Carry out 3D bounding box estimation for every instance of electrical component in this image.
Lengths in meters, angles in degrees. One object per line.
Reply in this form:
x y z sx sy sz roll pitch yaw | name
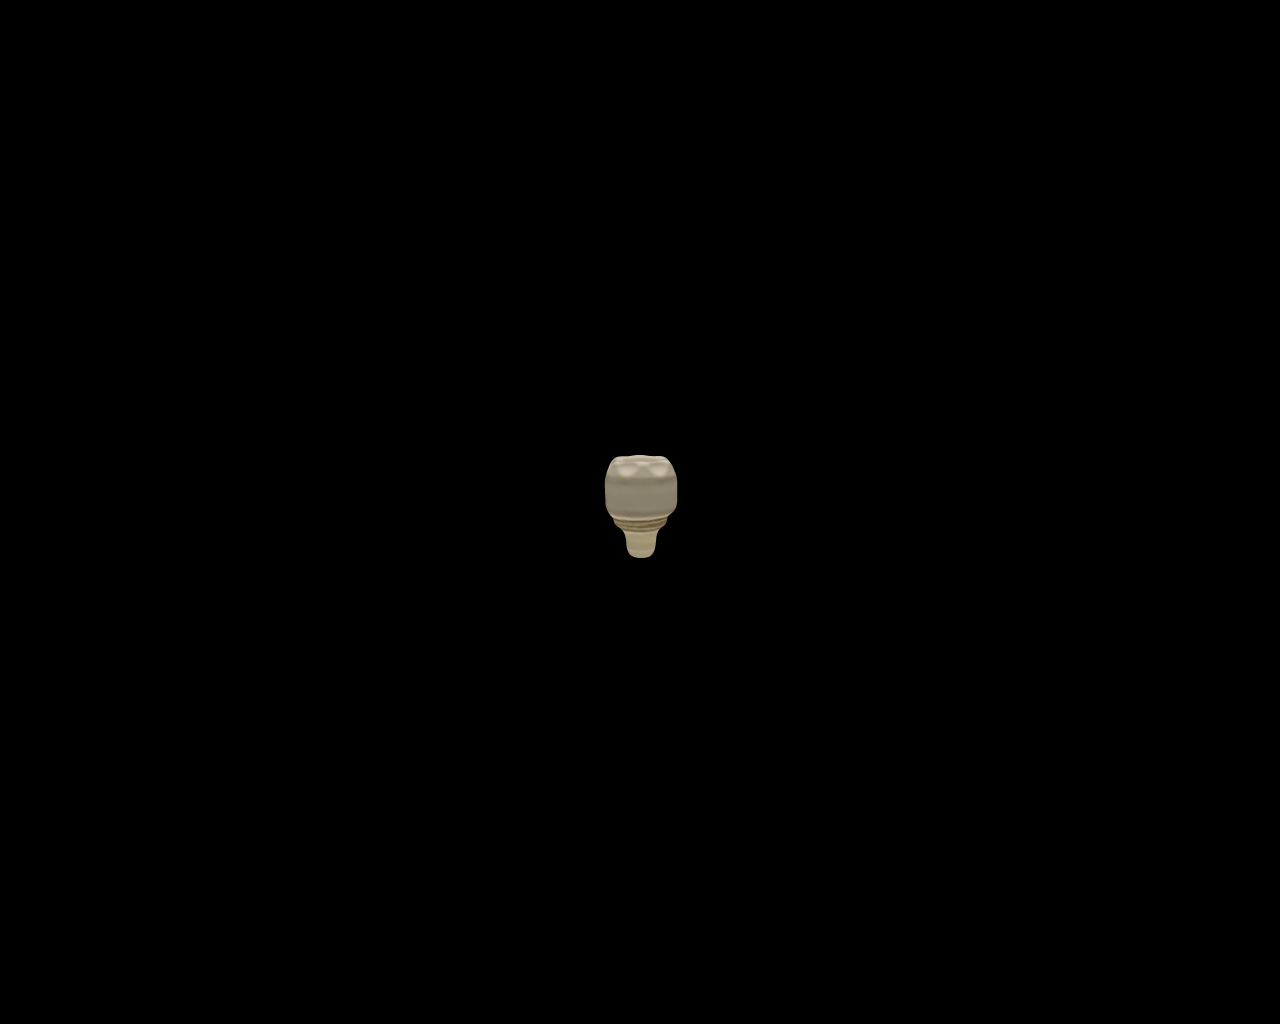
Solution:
0.001 -0.003 0.650 0.043 0.062 0.043 0 11 0 | electrical component
